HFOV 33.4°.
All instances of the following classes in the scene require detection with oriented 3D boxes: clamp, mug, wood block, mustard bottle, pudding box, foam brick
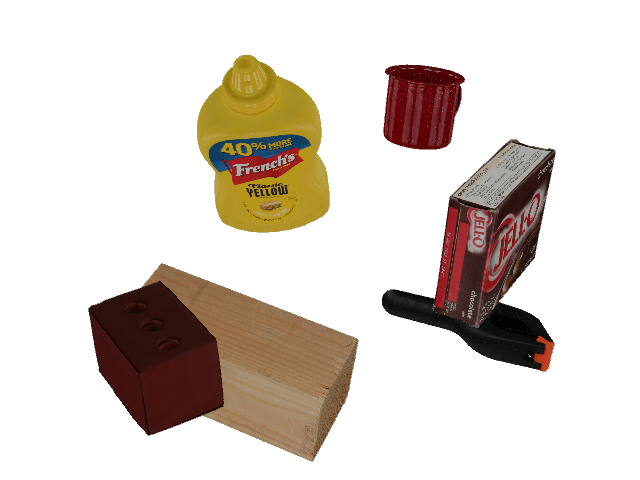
[{"bbox_3d":[0.158,0.072,1.036,0.172,0.039,0.120,26,38,31],"label":"clamp"},{"bbox_3d":[0.126,-0.159,1.263,0.093,0.081,0.117,23,28,37],"label":"mug"},{"bbox_3d":[-0.079,0.112,1.001,0.206,0.090,0.090,21,44,13],"label":"wood block"},{"bbox_3d":[-0.046,-0.078,0.839,0.096,0.058,0.191,-4,-31,3],"label":"mustard bottle"},{"bbox_3d":[0.119,-0.008,0.726,0.039,0.090,0.113,19,34,21],"label":"pudding box"},{"bbox_3d":[-0.101,0.071,0.656,0.052,0.051,0.078,-20,37,-28],"label":"foam brick"}]
